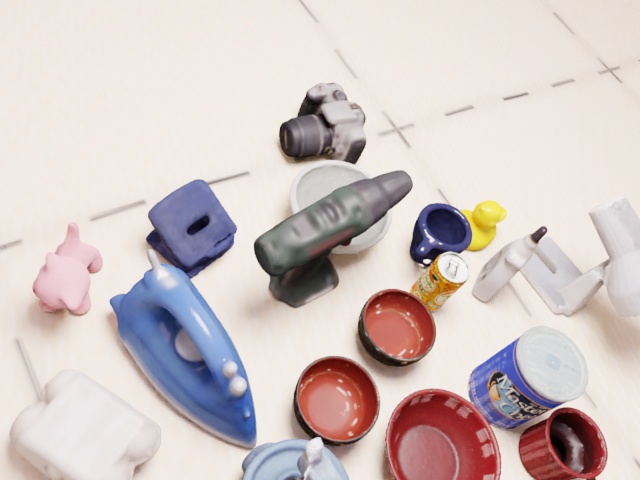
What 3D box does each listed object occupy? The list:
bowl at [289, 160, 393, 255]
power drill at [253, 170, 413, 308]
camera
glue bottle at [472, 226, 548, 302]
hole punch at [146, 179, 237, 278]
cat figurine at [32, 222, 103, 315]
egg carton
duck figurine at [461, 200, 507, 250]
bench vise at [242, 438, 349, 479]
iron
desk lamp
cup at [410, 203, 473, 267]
[{"bbox_3d":[0.025,-0.040,0.902,0.168,0.074,0.167,9,56,-13],"label":"bowl"},{"bbox_3d":[0.007,0.003,0.786,0.230,0.208,0.075,-26,69,-30],"label":"power drill"},{"bbox_3d":[-0.002,-0.201,0.980,0.137,0.100,0.143,-14,64,-26],"label":"camera"},{"bbox_3d":[0.299,0.030,0.889,0.037,0.173,0.078,34,54,5],"label":"glue bottle"},{"bbox_3d":[-0.177,-0.018,0.810,0.101,0.091,0.109,41,55,10],"label":"hole punch"},{"bbox_3d":[-0.314,0.038,0.711,0.067,0.117,0.127,7,57,-14],"label":"cat figurine"},{"bbox_3d":[-0.261,0.221,0.642,0.150,0.069,0.107,32,54,3],"label":"egg carton"},{"bbox_3d":[0.269,-0.034,0.974,0.105,0.086,0.077,-7,61,-22],"label":"duck figurine"},{"bbox_3d":[0.006,0.287,0.596,0.207,0.219,0.122,41,55,10],"label":"bench vise"},{"bbox_3d":[-0.145,0.130,0.694,0.119,0.141,0.258,-32,73,-32],"label":"iron"},{"bbox_3d":[0.447,0.042,0.906,0.118,0.213,0.203,-24,69,-30],"label":"desk lamp"},{"bbox_3d":[0.175,0.009,0.909,0.091,0.095,0.118,42,55,11],"label":"cup"}]
